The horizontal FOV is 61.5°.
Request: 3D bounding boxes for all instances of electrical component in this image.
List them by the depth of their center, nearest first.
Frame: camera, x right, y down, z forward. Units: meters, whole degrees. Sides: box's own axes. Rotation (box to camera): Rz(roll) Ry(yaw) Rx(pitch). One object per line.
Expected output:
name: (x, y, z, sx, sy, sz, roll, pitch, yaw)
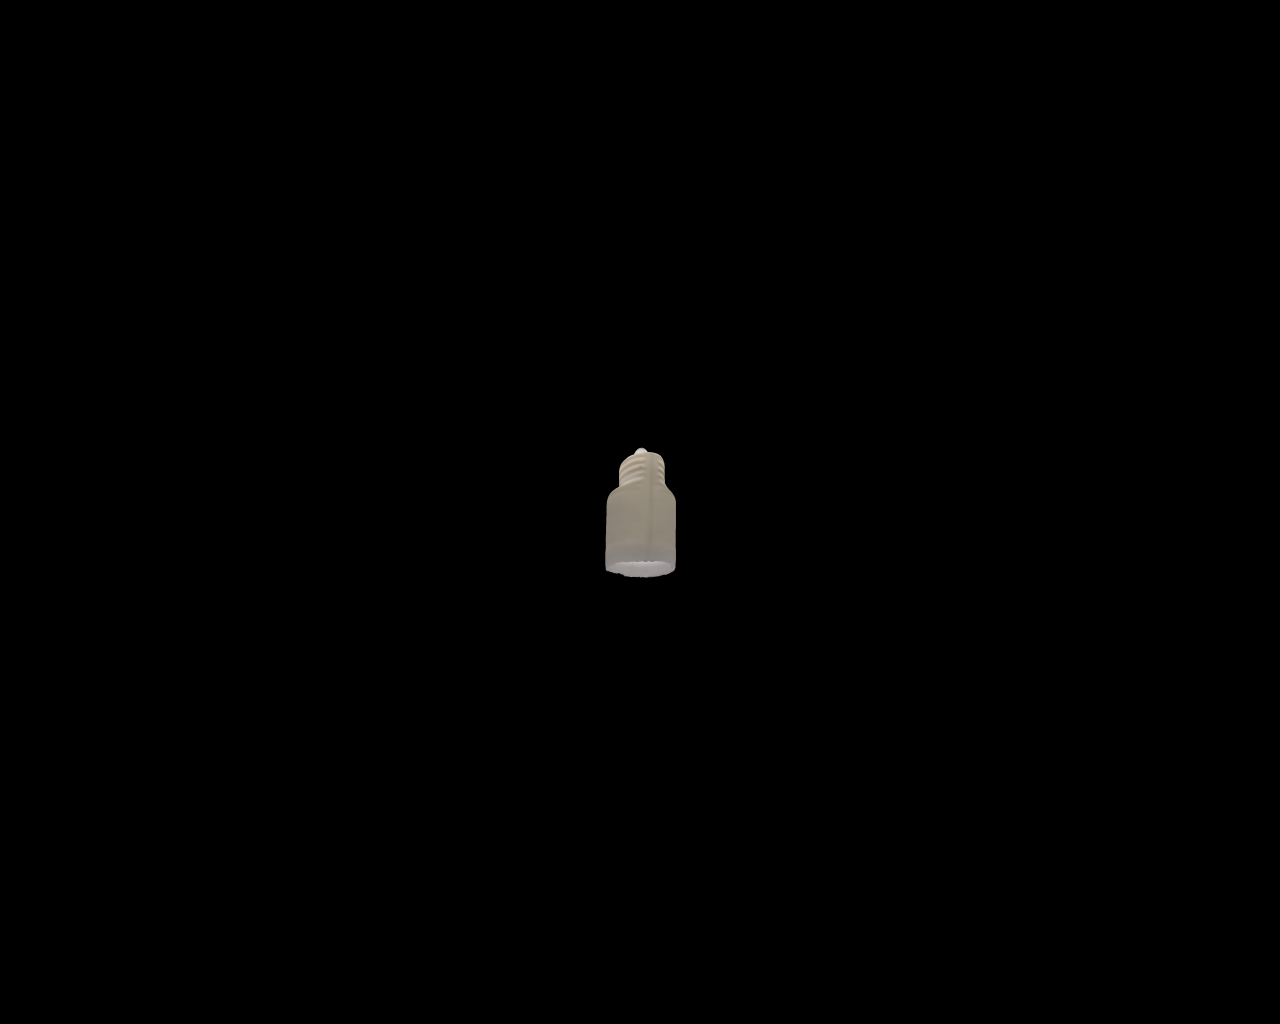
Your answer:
electrical component: (0.001, -0.003, 0.650, 0.043, 0.081, 0.043, 0, -19, 0)
